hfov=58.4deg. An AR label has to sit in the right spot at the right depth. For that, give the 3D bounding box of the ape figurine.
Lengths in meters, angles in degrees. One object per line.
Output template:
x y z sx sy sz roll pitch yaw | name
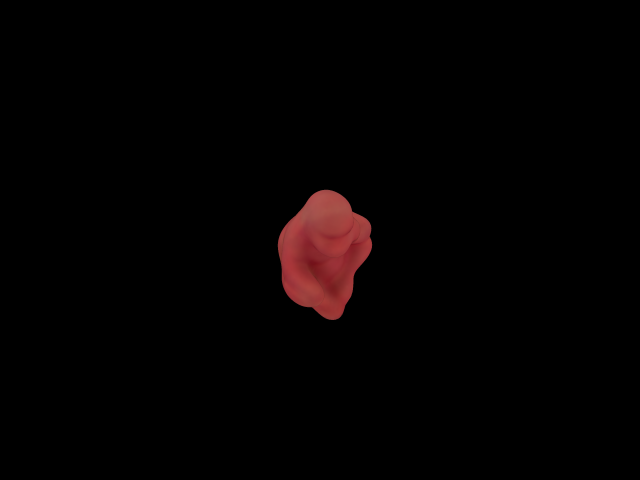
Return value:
0.004 0.001 0.400 0.078 0.092 0.076 -28 62 -16 | ape figurine
